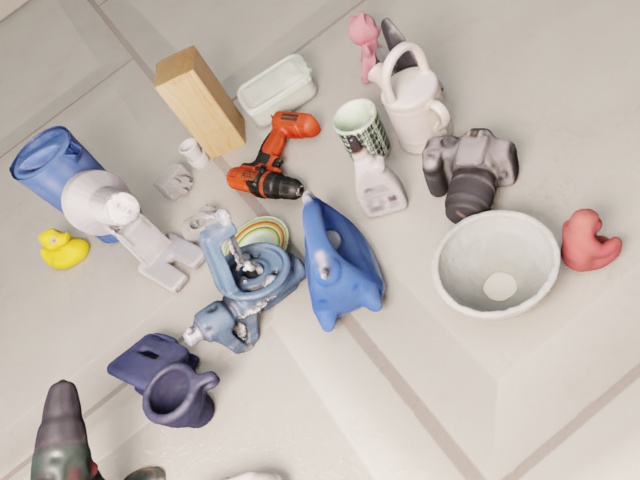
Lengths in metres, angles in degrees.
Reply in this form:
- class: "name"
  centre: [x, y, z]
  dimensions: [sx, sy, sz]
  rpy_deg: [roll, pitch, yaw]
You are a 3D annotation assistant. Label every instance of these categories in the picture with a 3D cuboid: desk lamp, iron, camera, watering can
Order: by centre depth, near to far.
- class: "camera"
  centre: [0.219, -0.096, 0.878]
  dimensions: [0.142, 0.101, 0.137]
  rpy_deg: [5, 59, 30]
- class: "iron"
  centre: [0.008, 0.003, 0.885]
  dimensions: [0.118, 0.142, 0.258]
  rpy_deg: [-25, 48, 9]
- class: "watering can"
  centre: [0.147, -0.246, 0.964]
  dimensions: [0.172, 0.195, 0.101]
  rpy_deg: [15, 64, 35]
- class: "desk lamp"
  centre: [-0.341, -0.027, 1.038]
  dimensions: [0.202, 0.214, 0.118]
  rpy_deg: [21, 68, 37]

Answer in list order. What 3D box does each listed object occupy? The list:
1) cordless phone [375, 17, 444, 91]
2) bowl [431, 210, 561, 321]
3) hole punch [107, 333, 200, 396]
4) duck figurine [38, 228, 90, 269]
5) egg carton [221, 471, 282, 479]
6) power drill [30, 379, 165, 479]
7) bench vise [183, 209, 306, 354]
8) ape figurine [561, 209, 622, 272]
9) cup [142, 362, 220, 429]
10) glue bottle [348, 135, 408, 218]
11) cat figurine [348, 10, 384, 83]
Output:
- class: "cordless phone"
  centre: [0.145, -0.342, 1.043]
  dimensions: [0.094, 0.186, 0.147]
  rpy_deg: [-31, 48, 4]
- class: "bowl"
  centre: [0.241, 0.045, 0.779]
  dimensions: [0.167, 0.075, 0.167]
  rpy_deg: [-14, 51, 18]
- class: "hole punch"
  centre: [-0.267, 0.197, 0.915]
  dimensions: [0.108, 0.091, 0.101]
  rpy_deg: [11, 62, 33]
- class: "duck figurine"
  centre: [-0.553, 0.011, 1.206]
  dimensions: [0.104, 0.086, 0.077]
  rpy_deg: [-13, 51, 19]
- class: "egg carton"
  centre: [-0.110, 0.359, 0.728]
  dimensions: [0.150, 0.070, 0.107]
  rpy_deg: [-23, 49, 11]
- class: "power drill"
  centre: [-0.296, 0.324, 0.756]
  dimensions: [0.075, 0.209, 0.229]
  rpy_deg: [-20, 49, 13]
- class: "bench vise"
  centre: [-0.127, 0.067, 0.853]
  dimensions: [0.121, 0.220, 0.207]
  rpy_deg: [14, 63, 34]
- class: "ape figurine"
  centre: [0.348, -0.006, 0.750]
  dimensions: [0.076, 0.092, 0.077]
  rpy_deg: [-33, 48, 1]
- class: "cup"
  centre: [-0.186, 0.233, 0.844]
  dimensions: [0.117, 0.095, 0.091]
  rpy_deg: [-25, 48, 8]
- class: "glue bottle"
  centre: [0.081, -0.103, 0.906]
  dimensions: [0.078, 0.174, 0.037]
  rpy_deg: [-14, 51, 18]
- class: "cat figurine"
  centre: [0.094, -0.404, 1.162]
  dimensions: [0.067, 0.118, 0.127]
  rpy_deg: [-16, 50, 17]
